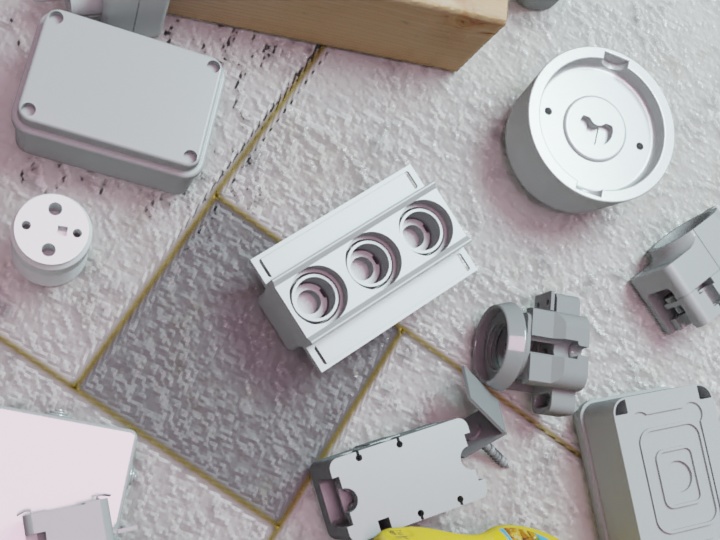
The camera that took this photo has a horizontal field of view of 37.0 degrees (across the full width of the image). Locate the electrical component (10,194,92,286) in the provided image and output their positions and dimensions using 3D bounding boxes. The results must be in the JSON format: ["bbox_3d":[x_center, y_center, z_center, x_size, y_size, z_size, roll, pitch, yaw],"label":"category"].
[{"bbox_3d":[-0.179,-0.017,0.621,0.045,0.055,0.045,4,78,-17],"label":"electrical component"}]

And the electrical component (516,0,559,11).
[{"bbox_3d":[0.122,-0.213,0.744,0.079,0.077,0.044,-12,83,-19],"label":"electrical component"}]

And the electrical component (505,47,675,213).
[{"bbox_3d":[0.152,-0.091,0.736,0.108,0.060,0.108,4,78,-16],"label":"electrical component"}]

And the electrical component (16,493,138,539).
[{"bbox_3d":[-0.146,0.150,0.550,0.081,0.042,0.063,-9,78,-19],"label":"electrical component"}]

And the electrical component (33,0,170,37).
[{"bbox_3d":[-0.160,-0.172,0.654,0.077,0.066,0.047,-11,82,-19],"label":"electrical component"}]

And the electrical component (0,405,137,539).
[{"bbox_3d":[-0.177,0.126,0.595,0.100,0.048,0.099,13,75,-14],"label":"electrical component"}]

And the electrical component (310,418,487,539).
[{"bbox_3d":[0.021,0.127,0.652,0.089,0.056,0.050,-15,83,-20],"label":"electrical component"}]

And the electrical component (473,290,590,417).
[{"bbox_3d":[0.109,0.052,0.695,0.057,0.058,0.078,10,76,-18],"label":"electrical component"}]

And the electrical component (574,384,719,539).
[{"bbox_3d":[0.193,0.135,0.703,0.078,0.057,0.113,-8,81,-19],"label":"electrical component"}]

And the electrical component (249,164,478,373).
[{"bbox_3d":[0.000,0.000,0.668,0.121,0.063,0.078,-32,89,-21],"label":"electrical component"}]

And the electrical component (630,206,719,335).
[{"bbox_3d":[0.241,-0.005,0.751,0.089,0.050,0.055,-34,90,-21],"label":"electrical component"}]

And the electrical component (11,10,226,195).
[{"bbox_3d":[-0.145,-0.100,0.648,0.113,0.057,0.078,15,74,-14],"label":"electrical component"}]
